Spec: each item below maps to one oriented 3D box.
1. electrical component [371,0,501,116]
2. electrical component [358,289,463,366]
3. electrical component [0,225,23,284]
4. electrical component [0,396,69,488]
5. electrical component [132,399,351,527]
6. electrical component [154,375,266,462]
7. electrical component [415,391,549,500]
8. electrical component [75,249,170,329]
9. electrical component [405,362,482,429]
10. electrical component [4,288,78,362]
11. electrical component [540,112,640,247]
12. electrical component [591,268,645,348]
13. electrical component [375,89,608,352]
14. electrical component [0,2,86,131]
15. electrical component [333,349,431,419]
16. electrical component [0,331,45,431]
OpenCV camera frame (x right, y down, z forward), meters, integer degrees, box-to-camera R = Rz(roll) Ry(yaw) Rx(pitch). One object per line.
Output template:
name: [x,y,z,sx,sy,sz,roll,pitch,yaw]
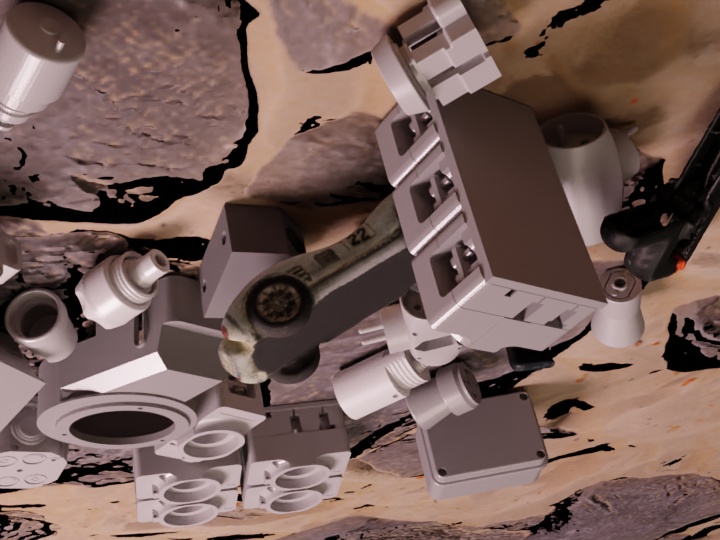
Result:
electrical component: [0.040,-0.117,0.591,0.055,0.048,0.066,-29,145,11]
electrical component: [0.038,0.043,0.836,0.079,0.043,0.077,-14,147,0]
electrical component: [-0.252,-0.008,0.641,0.057,0.058,0.078,-33,143,23]
electrical component: [-0.273,0.138,0.861,0.080,0.051,0.080,-10,147,-6]
electrical component: [-0.109,0.177,0.973,0.186,0.060,0.105,-5,147,-14]
electrical component: [-0.125,0.119,0.881,0.089,0.055,0.050,-36,142,31]
electrical component: [0.114,0.166,1.021,0.113,0.078,0.057,-9,150,-7]
electrical component: [-0.154,0.008,0.714,0.062,0.043,0.043,-32,143,24]
electrical component: [0.074,0.110,0.952,0.055,0.045,0.045,-27,145,20]
electrical component: [-0.218,0.040,0.742,0.040,0.040,0.046,-12,154,-3]
electrical component: [0.155,-0.067,0.703,0.079,0.043,0.077,-34,129,-22]
electrical component: [0.212,0.029,0.882,0.044,0.044,0.065,-14,143,1]
electrical component: [0.071,-0.032,0.633,0.089,0.150,0.062,12,139,-34]
electrical component: [-0.169,-0.099,0.545,0.040,0.040,0.078,11,141,-33]
electrical component: [0.023,0.090,0.903,0.081,0.043,0.043,-27,145,20]
electrical component: [-0.311,0.061,0.682,0.105,0.060,0.186,-47,142,1]
